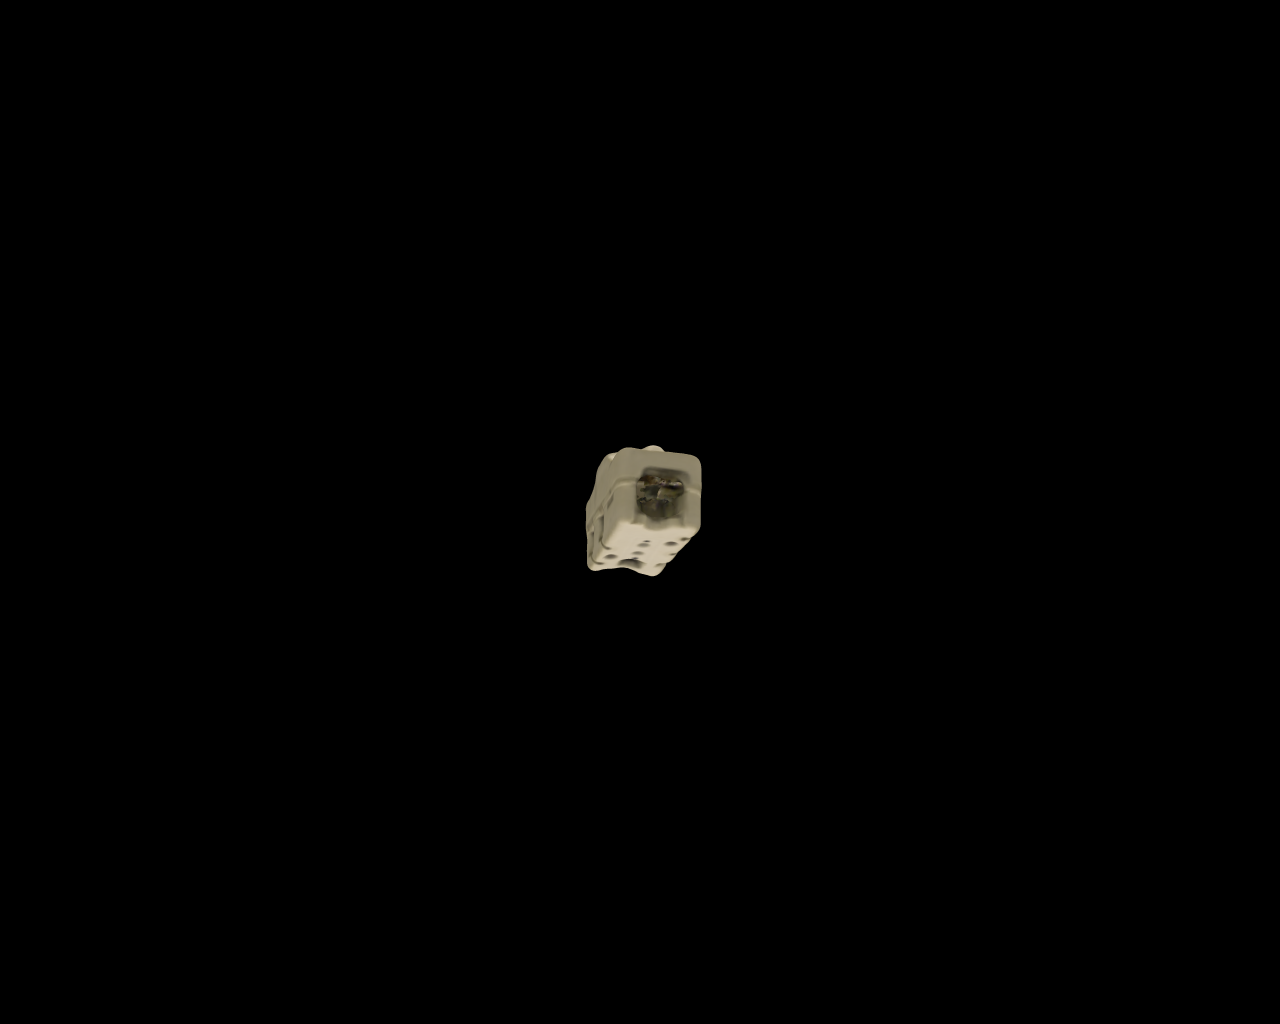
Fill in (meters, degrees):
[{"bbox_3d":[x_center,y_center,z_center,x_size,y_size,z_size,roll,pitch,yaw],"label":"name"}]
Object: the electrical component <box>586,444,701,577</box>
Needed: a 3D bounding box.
[{"bbox_3d":[0.001,-0.003,0.650,0.050,0.056,0.089,6,-23,-14],"label":"electrical component"}]
